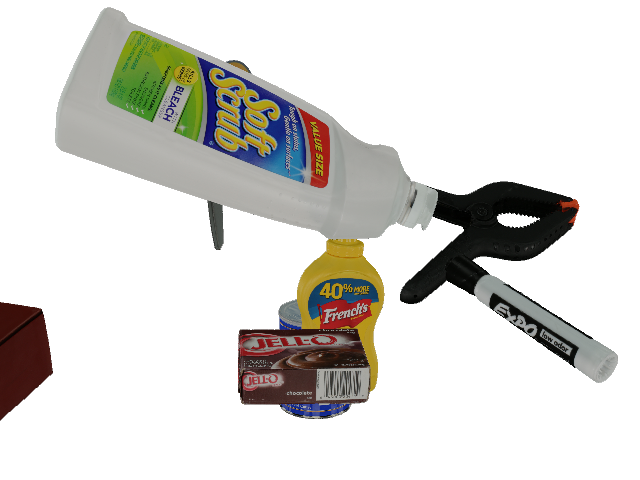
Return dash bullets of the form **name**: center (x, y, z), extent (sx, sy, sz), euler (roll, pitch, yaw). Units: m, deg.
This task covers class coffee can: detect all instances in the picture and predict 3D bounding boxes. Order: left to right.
- **coffee can**: center (-0.007, 0.162, 1.480), extent (0.103, 0.140, 0.103), euler (0, 17, 0)

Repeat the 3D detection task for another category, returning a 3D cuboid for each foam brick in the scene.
- **foam brick**: center (-0.225, 0.082, 0.711), extent (0.053, 0.051, 0.078), euler (7, 29, 23)

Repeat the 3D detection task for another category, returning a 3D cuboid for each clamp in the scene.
- **clamp**: center (0.153, -0.008, 1.045), extent (0.210, 0.164, 0.036), euler (-2, -41, -5)

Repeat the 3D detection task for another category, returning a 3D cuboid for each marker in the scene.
- **marker**: center (0.115, 0.041, 0.603), extent (0.020, 0.020, 0.121), euler (0, 26, -42)

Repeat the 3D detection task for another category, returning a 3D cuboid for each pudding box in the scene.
- **pudding box**: center (-0.017, 0.110, 0.945), extent (0.113, 0.039, 0.090), euler (2, 18, -6)

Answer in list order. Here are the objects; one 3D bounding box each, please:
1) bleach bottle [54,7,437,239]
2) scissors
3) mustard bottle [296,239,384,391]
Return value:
- **bleach bottle**: center (-0.042, -0.067, 0.715), extent (0.250, 0.102, 0.068), euler (19, -33, -4)
- **scissors**: center (-0.094, -0.098, 1.080), extent (0.096, 0.202, 0.016), euler (-18, -2, -24)
- **mustard bottle**: center (0.021, 0.074, 1.177), extent (0.096, 0.192, 0.058), euler (2, 14, -12)
